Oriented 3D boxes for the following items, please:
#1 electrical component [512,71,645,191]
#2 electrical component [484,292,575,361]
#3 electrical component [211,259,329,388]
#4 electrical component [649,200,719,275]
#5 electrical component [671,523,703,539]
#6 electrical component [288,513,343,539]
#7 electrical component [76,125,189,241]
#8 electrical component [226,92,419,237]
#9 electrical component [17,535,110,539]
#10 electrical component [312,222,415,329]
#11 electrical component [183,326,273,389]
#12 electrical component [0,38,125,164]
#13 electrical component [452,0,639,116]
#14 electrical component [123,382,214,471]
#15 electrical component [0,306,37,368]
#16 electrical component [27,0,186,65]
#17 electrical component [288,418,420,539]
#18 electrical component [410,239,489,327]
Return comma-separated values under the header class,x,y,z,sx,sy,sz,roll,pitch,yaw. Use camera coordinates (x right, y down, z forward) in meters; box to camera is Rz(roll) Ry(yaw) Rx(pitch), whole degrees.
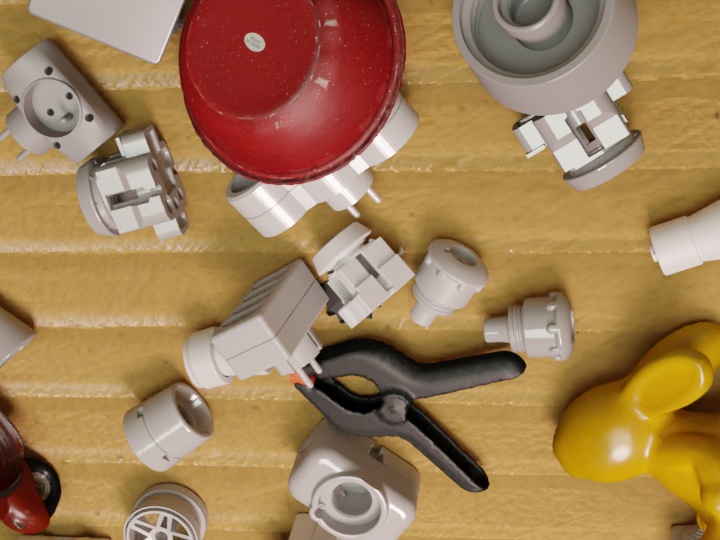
class,x,y,z,sx,sy,sz,roll,pitch,yaw
electrical component,0.147,-0.089,0.695,0.078,0.058,0.057,-31,102,18
electrical component,0.119,0.041,0.761,0.062,0.048,0.048,-4,112,17
electrical component,-0.052,0.049,0.763,0.047,0.083,0.075,-26,107,30
electrical component,0.228,-0.022,0.721,0.065,0.044,0.044,-20,109,20
electrical component,0.283,0.239,0.817,0.100,0.048,0.099,-5,111,10
electrical component,-0.050,0.236,0.864,0.077,0.047,0.065,-4,112,10
electrical component,-0.161,-0.056,0.753,0.057,0.058,0.078,-14,110,10
electrical component,-0.016,-0.065,0.731,0.138,0.052,0.073,-34,119,19
electrical component,-0.251,0.272,0.907,0.100,0.048,0.099,0,112,8
electrical component,0.000,0.000,0.754,0.055,0.066,0.048,50,156,3
electrical component,-0.098,0.062,0.800,0.055,0.045,0.045,-15,110,14
electrical component,-0.218,-0.106,0.746,0.079,0.044,0.077,-35,104,19
electrical component,0.107,-0.153,0.645,0.108,0.060,0.108,-4,81,24
electrical component,-0.146,0.119,0.826,0.047,0.055,0.055,-34,104,16
electrical component,-0.286,0.040,0.820,0.044,0.044,0.065,-40,97,21
electrical component,-0.154,-0.193,0.689,0.100,0.048,0.099,21,115,-17
electrical component,-0.004,0.165,0.821,0.095,0.059,0.053,35,113,-7
electrical component,0.057,0.012,0.758,0.048,0.048,0.062,30,120,-5
